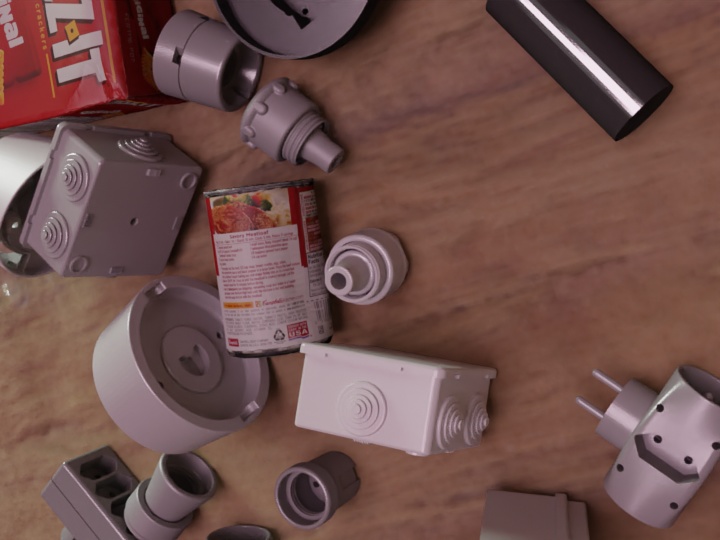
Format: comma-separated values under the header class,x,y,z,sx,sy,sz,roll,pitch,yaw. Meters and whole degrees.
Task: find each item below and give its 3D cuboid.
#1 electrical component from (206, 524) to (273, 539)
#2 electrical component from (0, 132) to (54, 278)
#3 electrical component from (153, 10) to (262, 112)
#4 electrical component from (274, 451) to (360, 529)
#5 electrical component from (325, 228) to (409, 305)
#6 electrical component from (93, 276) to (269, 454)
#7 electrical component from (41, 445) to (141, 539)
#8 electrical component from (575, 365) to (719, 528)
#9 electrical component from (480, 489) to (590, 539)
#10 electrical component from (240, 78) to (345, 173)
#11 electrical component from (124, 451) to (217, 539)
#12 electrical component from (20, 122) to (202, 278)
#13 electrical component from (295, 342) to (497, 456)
class,x,y,z,sx,sy,sz,roll,pitch,yaw
electrical component,-0.095,0.214,0.729,0.079,0.044,0.077,2,99,28
electrical component,-0.215,-0.044,0.724,0.064,0.099,0.099,23,108,29
electrical component,-0.094,-0.129,0.671,0.047,0.055,0.055,22,107,20
electrical component,-0.026,0.137,0.679,0.040,0.046,0.040,5,100,27
electrical component,0.000,0.000,0.634,0.043,0.062,0.043,5,104,23
electrical component,-0.118,0.065,0.686,0.060,0.108,0.108,-35,81,34
electrical component,-0.190,0.185,0.773,0.083,0.047,0.075,46,115,15
electrical component,0.154,0.084,0.577,0.079,0.043,0.077,35,112,20
electrical component,0.092,0.173,0.581,0.057,0.113,0.078,4,100,9
electrical component,-0.038,-0.083,0.654,0.062,0.048,0.048,37,113,11
electrical component,-0.131,0.156,0.739,0.045,0.045,0.055,46,116,14
electrical component,-0.158,-0.042,0.693,0.048,0.100,0.099,38,114,32
electrical component,0.020,0.073,0.616,0.100,0.100,0.048,8,89,27
